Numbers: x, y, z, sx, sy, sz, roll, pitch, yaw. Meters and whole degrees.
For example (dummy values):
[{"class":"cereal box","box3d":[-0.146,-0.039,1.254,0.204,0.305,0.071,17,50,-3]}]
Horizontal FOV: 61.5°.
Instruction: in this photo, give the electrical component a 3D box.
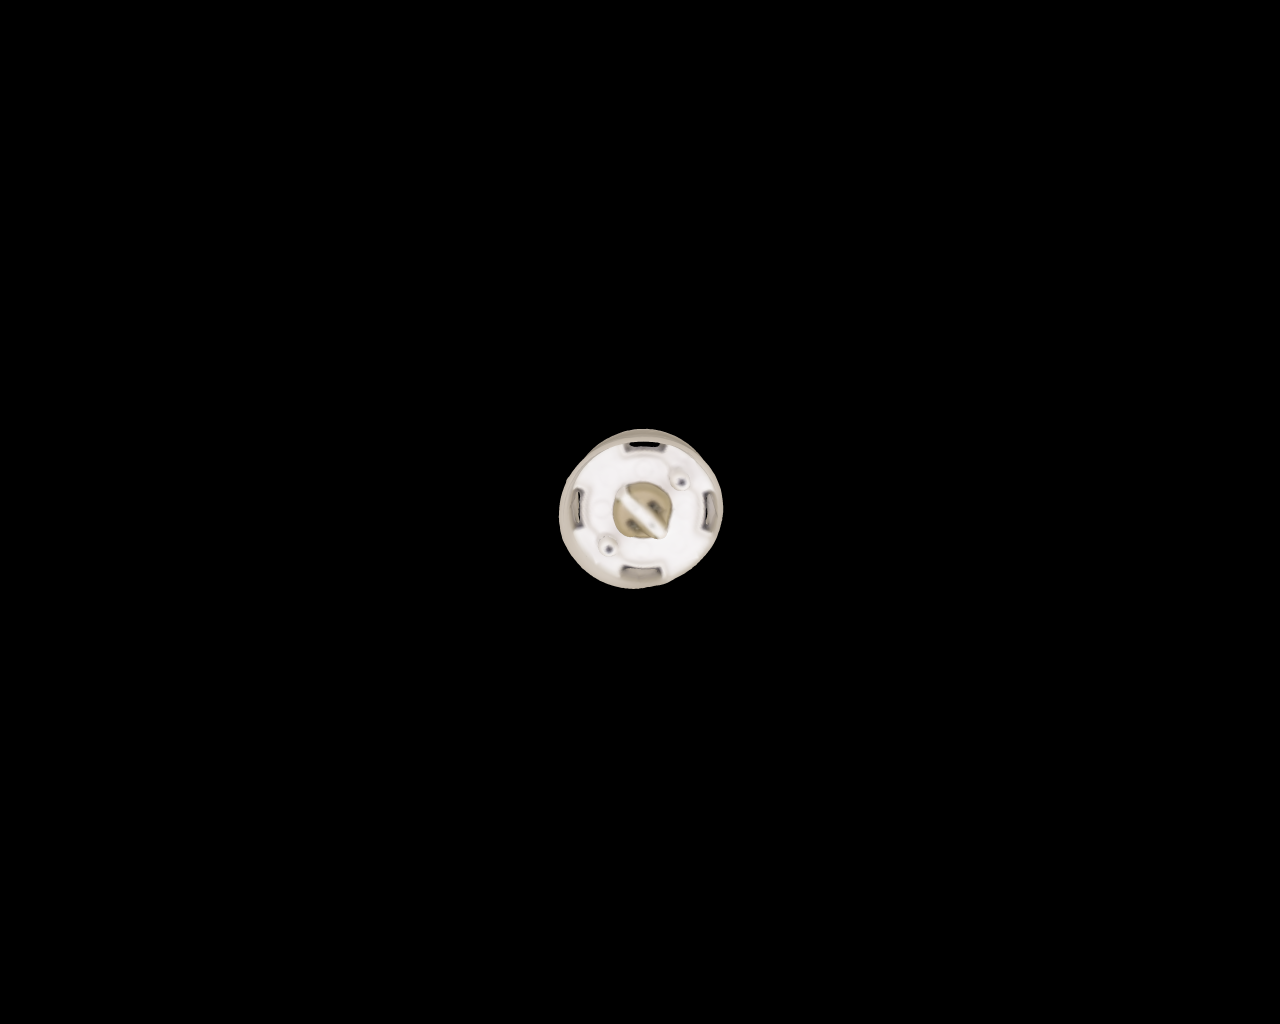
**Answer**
[{"class":"electrical component","box3d":[0.001,-0.003,0.650,0.099,0.099,0.064,0,16,0]}]
